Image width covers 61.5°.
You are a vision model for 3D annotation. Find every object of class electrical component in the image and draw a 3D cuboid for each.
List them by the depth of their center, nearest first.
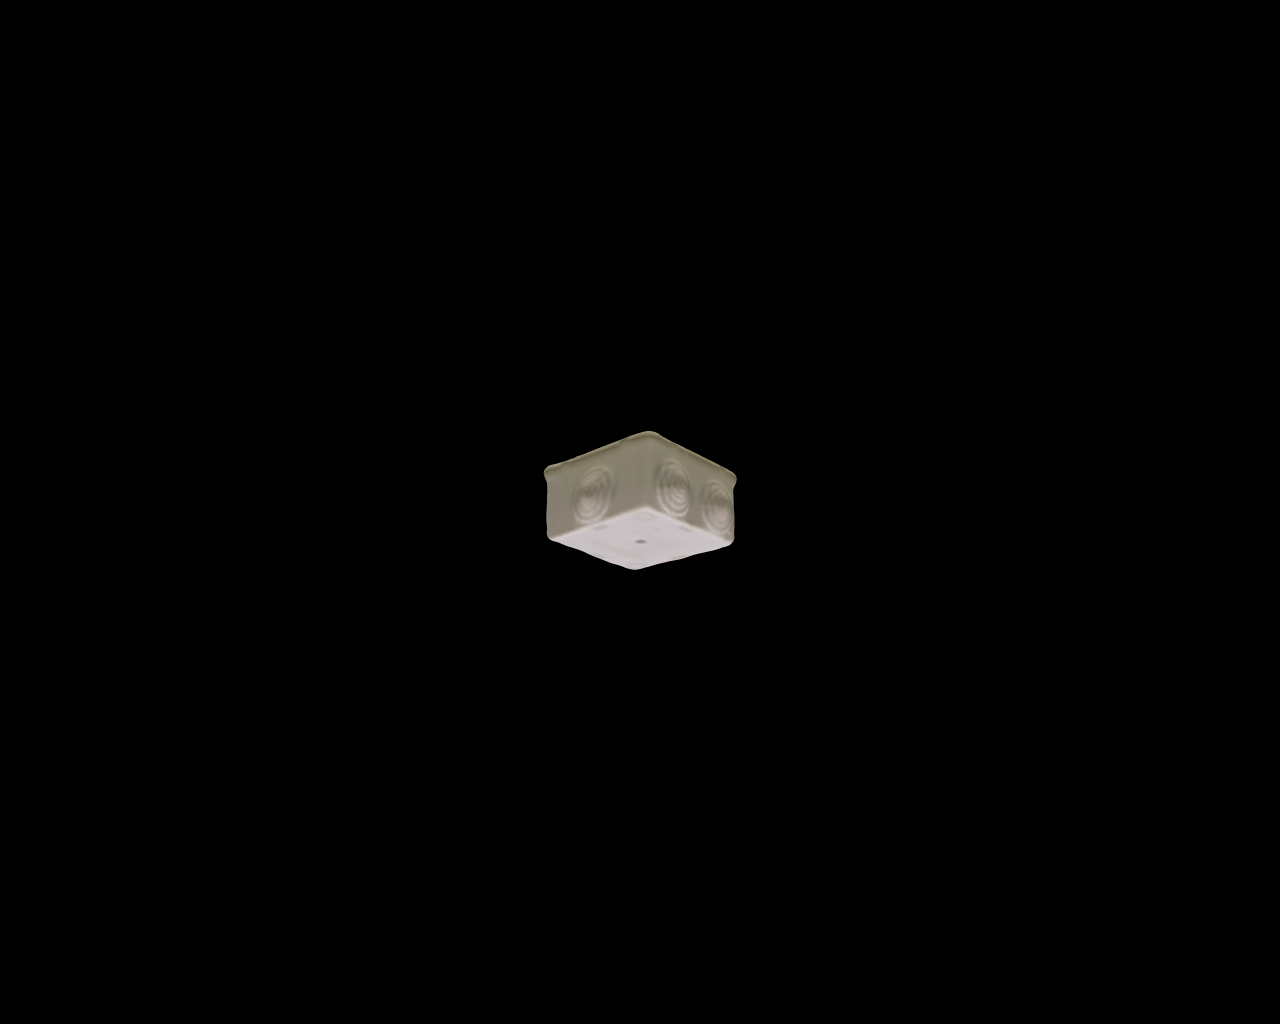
[{"bbox_3d":[0.001,-0.003,0.650,0.099,0.048,0.099,-17,-27,37],"label":"electrical component"}]
